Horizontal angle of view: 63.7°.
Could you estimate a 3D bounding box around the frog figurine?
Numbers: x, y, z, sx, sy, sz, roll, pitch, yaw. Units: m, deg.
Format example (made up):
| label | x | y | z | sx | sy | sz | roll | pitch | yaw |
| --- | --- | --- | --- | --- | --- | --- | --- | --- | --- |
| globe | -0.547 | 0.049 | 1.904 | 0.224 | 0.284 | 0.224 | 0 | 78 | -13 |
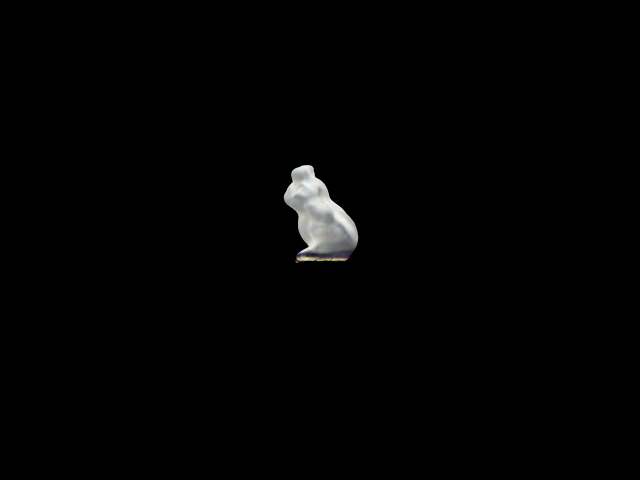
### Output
| label | x | y | z | sx | sy | sz | roll | pitch | yaw |
| --- | --- | --- | --- | --- | --- | --- | --- | --- | --- |
| frog figurine | 0.003 | -0.043 | 0.850 | 0.122 | 0.160 | 0.137 | -2 | -6 | 14 |
